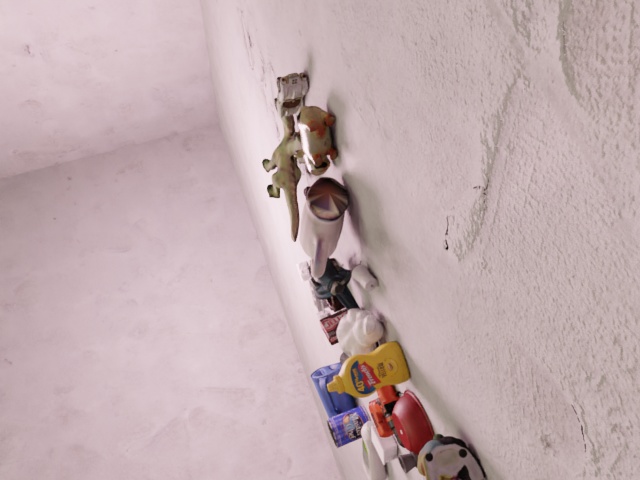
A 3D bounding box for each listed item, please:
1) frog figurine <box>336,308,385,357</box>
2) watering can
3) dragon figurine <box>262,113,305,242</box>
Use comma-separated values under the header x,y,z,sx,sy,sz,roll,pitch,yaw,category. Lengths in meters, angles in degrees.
x,y,z,sx,sy,sz,roll,pitch,yaw,category
0.103,0.244,1.324,0.158,0.122,0.139,75,-166,-78,frog figurine
0.004,-0.066,1.317,0.356,0.104,0.219,-89,9,-49,watering can
-0.079,-0.217,1.509,0.239,0.122,0.415,134,124,-66,dragon figurine
